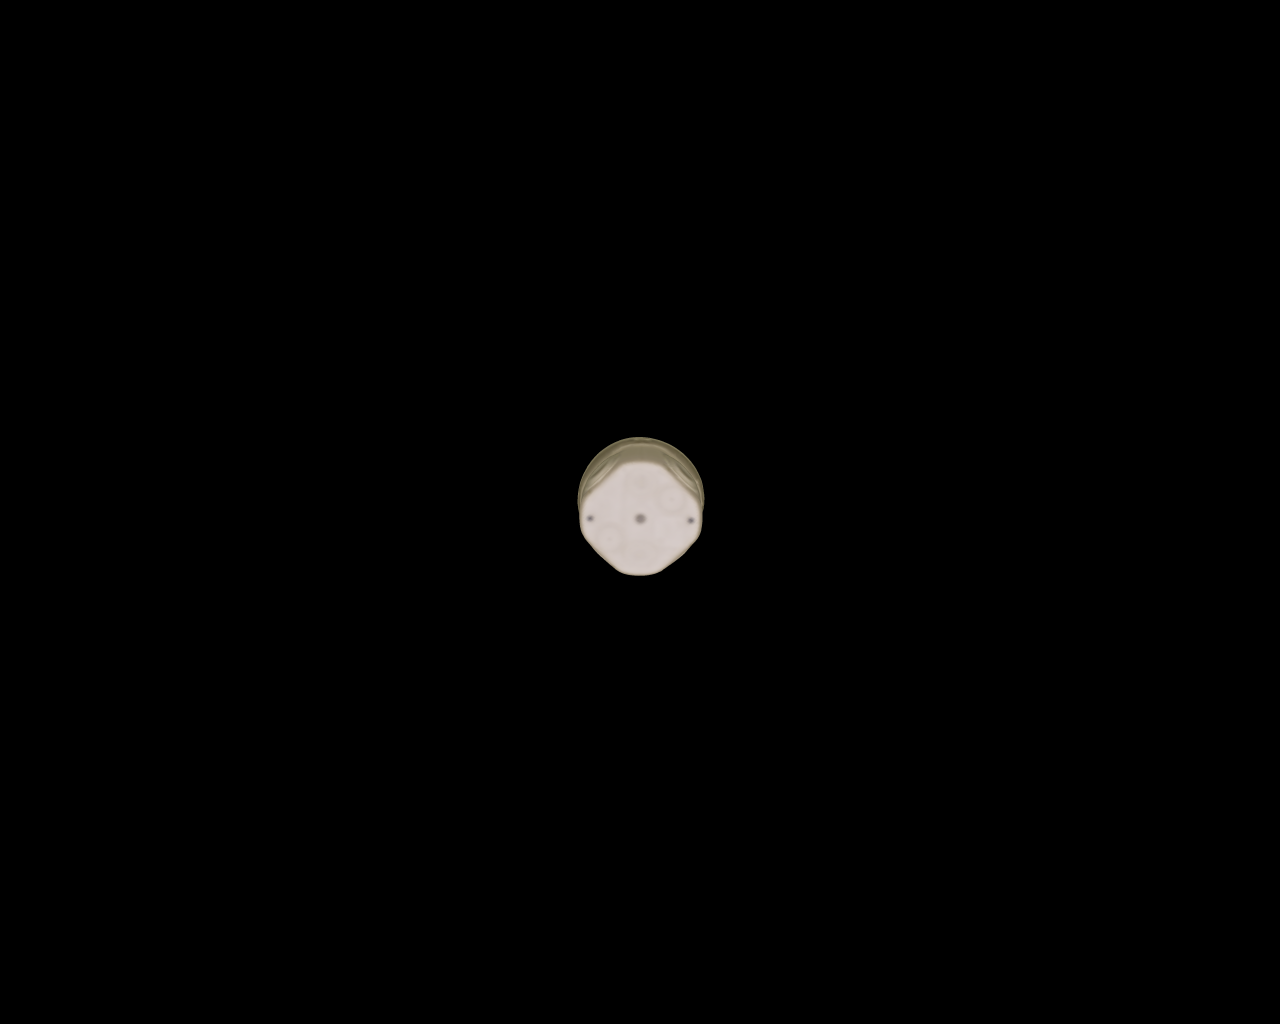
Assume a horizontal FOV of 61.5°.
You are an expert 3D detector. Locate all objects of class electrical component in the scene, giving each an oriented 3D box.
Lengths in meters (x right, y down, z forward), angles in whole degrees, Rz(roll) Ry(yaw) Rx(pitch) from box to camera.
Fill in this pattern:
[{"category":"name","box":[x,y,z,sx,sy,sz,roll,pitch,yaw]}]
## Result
[{"category":"electrical component","box":[0.001,-0.003,0.650,0.080,0.080,0.051,0,16,0]}]
